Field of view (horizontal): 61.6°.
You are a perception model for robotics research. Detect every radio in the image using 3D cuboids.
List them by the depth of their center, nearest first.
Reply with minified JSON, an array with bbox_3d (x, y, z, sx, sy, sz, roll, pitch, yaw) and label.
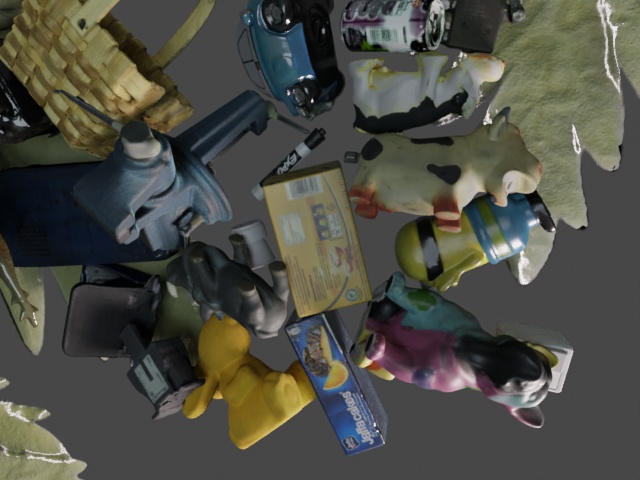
[{"bbox_3d":[-0.297,-0.037,0.699,0.230,0.073,0.131,-3,103,7],"label":"radio"}]

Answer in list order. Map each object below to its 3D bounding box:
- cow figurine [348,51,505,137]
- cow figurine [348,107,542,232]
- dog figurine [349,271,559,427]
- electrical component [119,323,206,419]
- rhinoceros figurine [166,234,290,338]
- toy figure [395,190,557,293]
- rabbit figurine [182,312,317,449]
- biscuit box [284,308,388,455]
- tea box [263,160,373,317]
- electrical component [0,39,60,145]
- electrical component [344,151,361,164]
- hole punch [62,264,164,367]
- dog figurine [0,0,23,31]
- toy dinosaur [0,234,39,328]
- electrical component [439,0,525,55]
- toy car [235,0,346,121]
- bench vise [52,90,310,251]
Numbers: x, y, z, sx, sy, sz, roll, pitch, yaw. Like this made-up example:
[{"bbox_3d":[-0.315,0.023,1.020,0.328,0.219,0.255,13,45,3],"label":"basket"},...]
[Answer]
[{"bbox_3d":[0.119,-0.162,0.606,0.167,0.068,0.098,1,110,12],"label":"cow figurine"},{"bbox_3d":[0.137,-0.078,0.586,0.195,0.085,0.127,8,78,21],"label":"cow figurine"},{"bbox_3d":[0.156,0.134,0.622,0.219,0.191,0.108,24,72,1],"label":"dog figurine"},{"bbox_3d":[-0.210,0.161,0.694,0.119,0.047,0.075,48,112,22],"label":"electrical component"},{"bbox_3d":[-0.116,0.055,0.662,0.191,0.073,0.111,22,130,33],"label":"rhinoceros figurine"},{"bbox_3d":[0.176,-0.007,0.633,0.180,0.082,0.089,-28,87,19],"label":"toy figure"},{"bbox_3d":[-0.105,0.177,0.719,0.162,0.122,0.173,-36,83,24],"label":"rabbit figurine"},{"bbox_3d":[0.025,0.180,0.710,0.059,0.063,0.202,-23,100,15],"label":"biscuit box"},{"bbox_3d":[-0.001,-0.002,0.656,0.098,0.068,0.169,-12,106,3],"label":"tea box"},{"bbox_3d":[-0.371,-0.176,0.641,0.058,0.134,0.114,-25,101,15],"label":"electrical component"},{"bbox_3d":[0.074,-0.082,0.657,0.094,0.021,0.063,7,105,6],"label":"electrical component"},{"bbox_3d":[-0.282,0.094,0.732,0.116,0.092,0.142,11,105,-25],"label":"hole punch"},{"bbox_3d":[-0.409,-0.270,0.653,0.172,0.121,0.190,32,120,3],"label":"dog figurine"},{"bbox_3d":[-0.474,-0.089,0.646,0.472,0.105,0.198,44,144,22],"label":"toy dinosaur"},{"bbox_3d":[0.170,-0.247,0.589,0.102,0.045,0.078,18,105,4],"label":"electrical component"},{"bbox_3d":[-0.039,-0.217,0.608,0.103,0.109,0.161,1,118,31],"label":"toy car"},{"bbox_3d":[-0.135,-0.088,0.568,0.129,0.223,0.240,37,67,20],"label":"bench vise"}]
